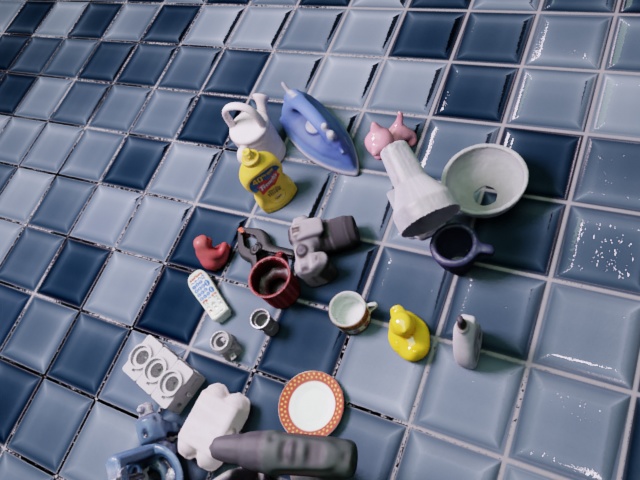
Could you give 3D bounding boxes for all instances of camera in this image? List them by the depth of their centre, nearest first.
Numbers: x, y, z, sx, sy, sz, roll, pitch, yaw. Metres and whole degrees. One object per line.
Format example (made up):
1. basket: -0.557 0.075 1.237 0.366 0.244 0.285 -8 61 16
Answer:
1. camera: 0.011 0.004 1.187 0.136 0.101 0.143 -16 59 12

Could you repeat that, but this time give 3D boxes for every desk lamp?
1. desk lamp: 0.183 -0.082 1.104 0.118 0.214 0.203 -26 57 5

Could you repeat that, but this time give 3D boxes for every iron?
1. iron: -0.004 -0.259 1.311 0.118 0.142 0.257 -40 57 -4

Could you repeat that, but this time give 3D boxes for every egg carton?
1. egg carton: -0.200 0.356 1.093 0.107 0.070 0.150 17 70 27

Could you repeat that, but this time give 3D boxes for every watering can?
1. watering can: -0.160 -0.262 1.338 0.100 0.194 0.173 -13 59 13

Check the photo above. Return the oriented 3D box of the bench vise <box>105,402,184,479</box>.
1. bench vise: -0.325 0.397 1.027 0.121 0.220 0.207 -39 57 -3

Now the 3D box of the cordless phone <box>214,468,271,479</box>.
1. cordless phone: -0.168 0.431 0.972 0.147 0.185 0.094 -35 57 0

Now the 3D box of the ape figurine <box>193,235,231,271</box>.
1. ape figurine: -0.249 0.021 1.278 0.077 0.092 0.076 16 70 27

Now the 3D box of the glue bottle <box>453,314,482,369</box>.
1. glue bottle: 0.247 0.161 0.973 0.037 0.173 0.078 9 67 24

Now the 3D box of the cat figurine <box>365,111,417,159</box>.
1. cat figurine: 0.146 -0.225 1.252 0.067 0.118 0.128 34 78 31

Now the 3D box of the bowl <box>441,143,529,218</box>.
1. bowl: 0.330 -0.107 1.147 0.167 0.075 0.167 -9 60 16

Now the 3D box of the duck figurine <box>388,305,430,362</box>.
1. duck figurine: 0.158 0.168 1.054 0.077 0.086 0.104 -24 57 6

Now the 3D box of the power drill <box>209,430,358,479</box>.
1. power drill: -0.040 0.364 0.947 0.229 0.209 0.075 -5 61 18

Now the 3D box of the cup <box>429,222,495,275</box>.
1. cup: 0.272 0.027 1.083 0.117 0.095 0.092 6 65 23
